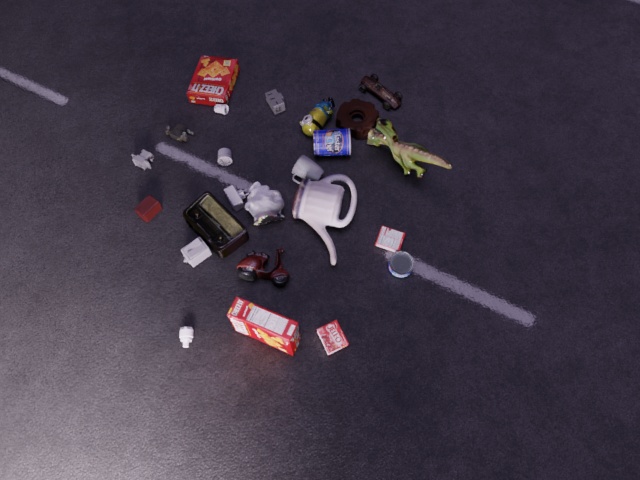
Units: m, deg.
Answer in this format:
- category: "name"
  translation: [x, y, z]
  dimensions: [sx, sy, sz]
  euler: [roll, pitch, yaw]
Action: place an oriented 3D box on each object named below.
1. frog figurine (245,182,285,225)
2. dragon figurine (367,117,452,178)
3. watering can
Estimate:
- category: "frog figurine"
  translation: [-0.204, -0.146, 1.848]
  dimensions: [0.137, 0.122, 0.161]
  euler: [-20, 74, 13]
- category: "dragon figurine"
  translation: [0.290, -0.345, 1.843]
  dimensions: [0.240, 0.412, 0.123]
  euler: [38, 84, -23]
- category: "watering can"
  translation: [0.006, -0.092, 1.820]
  dimensions: [0.224, 0.102, 0.354]
  euler: [12, 65, 9]
